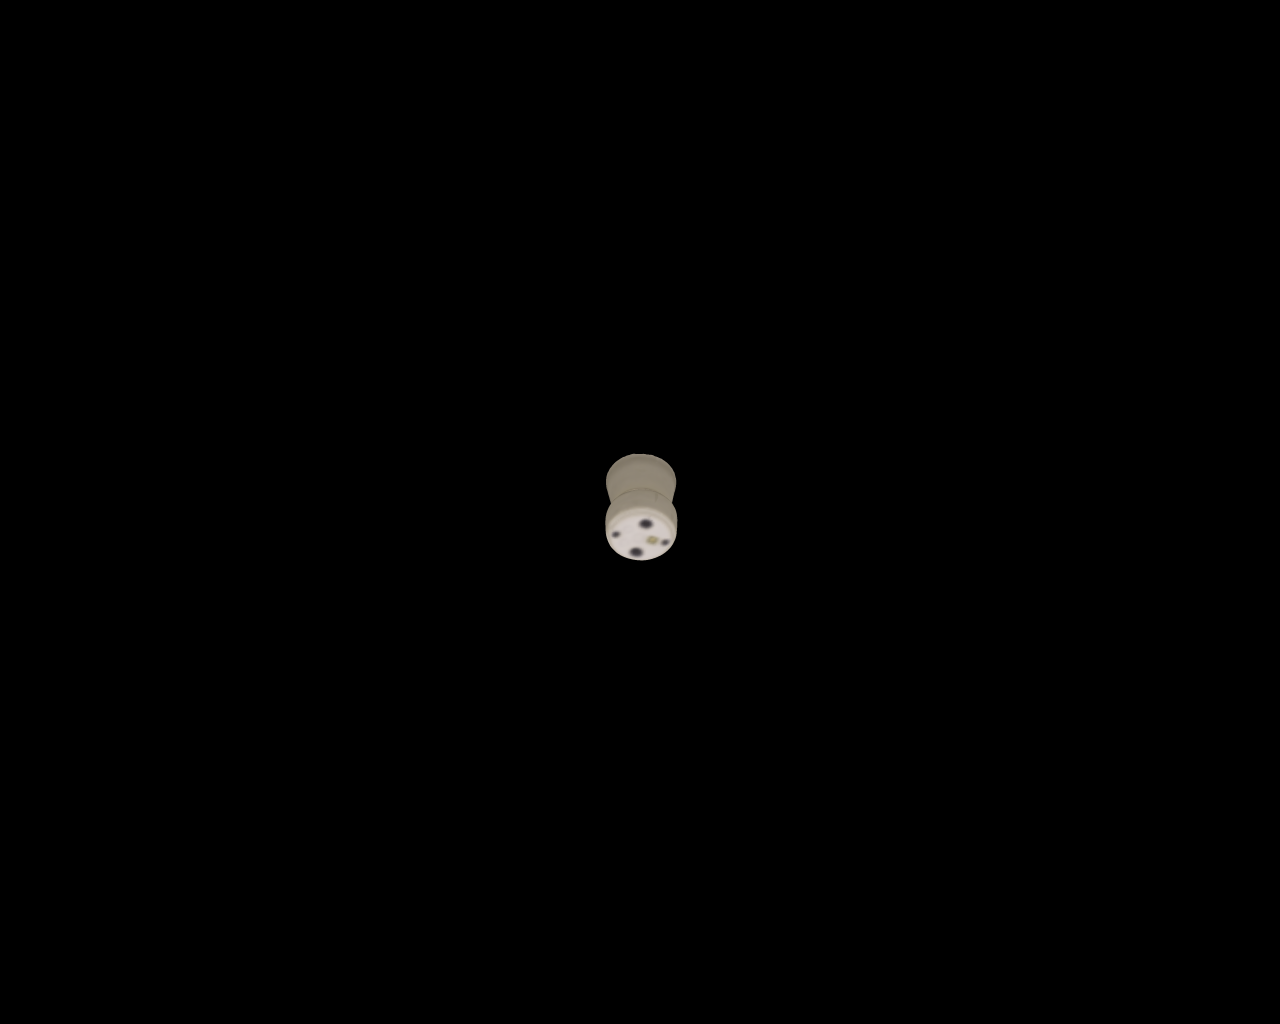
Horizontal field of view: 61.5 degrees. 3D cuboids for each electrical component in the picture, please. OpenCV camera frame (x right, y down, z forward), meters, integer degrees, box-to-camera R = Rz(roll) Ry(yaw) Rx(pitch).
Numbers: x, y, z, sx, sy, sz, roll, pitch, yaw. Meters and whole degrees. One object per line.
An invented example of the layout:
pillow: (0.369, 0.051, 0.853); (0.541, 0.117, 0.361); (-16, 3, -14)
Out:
electrical component: (0.001, -0.003, 0.650); (0.045, 0.044, 0.055); (0, 40, 0)
